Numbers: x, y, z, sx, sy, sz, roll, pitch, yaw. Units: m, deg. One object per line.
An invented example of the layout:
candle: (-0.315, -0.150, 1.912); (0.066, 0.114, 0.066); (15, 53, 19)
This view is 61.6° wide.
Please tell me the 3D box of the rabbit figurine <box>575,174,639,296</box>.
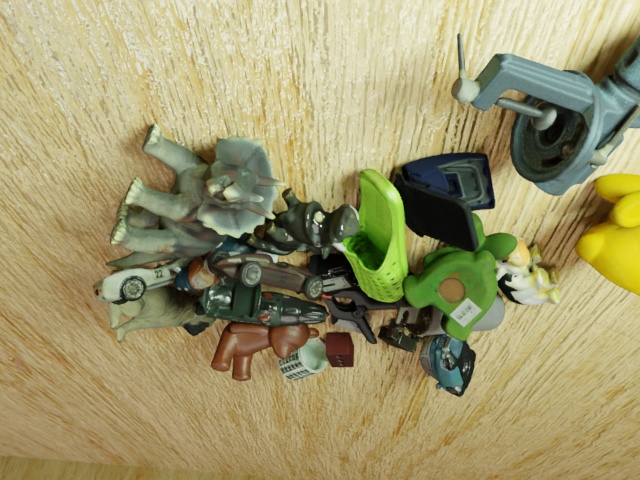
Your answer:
rabbit figurine: (0.434, -0.028, 0.712); (0.162, 0.122, 0.173); (29, 126, -16)

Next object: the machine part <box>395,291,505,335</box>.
machine part: (0.224, 0.116, 0.895); (0.243, 0.079, 0.079); (4, 151, -31)

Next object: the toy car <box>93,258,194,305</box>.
toy car: (-0.274, 0.062, 0.902); (0.202, 0.056, 0.073); (-17, 180, -39)

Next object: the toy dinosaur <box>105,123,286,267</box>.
toy dinosaur: (-0.187, -0.033, 0.773); (0.192, 0.131, 0.405); (20, 150, -20)

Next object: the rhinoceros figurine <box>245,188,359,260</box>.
rhinoceros figurine: (-0.025, -0.013, 0.770); (0.112, 0.073, 0.190); (37, 151, -27)

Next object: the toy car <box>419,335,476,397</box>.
toy car: (0.262, 0.252, 1.135); (0.103, 0.109, 0.161); (4, 141, 36)

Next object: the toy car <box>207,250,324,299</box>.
toy car: (-0.080, 0.049, 0.823); (0.089, 0.053, 0.202); (18, 179, 43)

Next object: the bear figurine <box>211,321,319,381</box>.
bear figurine: (-0.110, 0.220, 1.119); (0.196, 0.132, 0.120); (-4, 150, 24)

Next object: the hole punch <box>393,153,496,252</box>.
hole punch: (0.169, -0.059, 0.718); (0.116, 0.092, 0.142); (21, 159, 34)

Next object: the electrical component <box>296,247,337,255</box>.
electrical component: (-0.002, -0.003, 0.865); (0.094, 0.021, 0.063); (-8, 143, 20)

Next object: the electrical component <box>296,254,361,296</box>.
electrical component: (0.010, 0.062, 0.934); (0.119, 0.048, 0.074); (-14, 140, 27)

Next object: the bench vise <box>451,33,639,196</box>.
bench vise: (0.251, -0.141, 0.540); (0.240, 0.129, 0.223); (10, 147, -19)

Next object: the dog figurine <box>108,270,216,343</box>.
dog figurine: (-0.297, 0.114, 1.030); (0.191, 0.121, 0.172); (-4, 150, -10)

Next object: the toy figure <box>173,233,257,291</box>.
toy figure: (-0.170, 0.036, 0.863); (0.154, 0.058, 0.064); (-37, 104, 3)

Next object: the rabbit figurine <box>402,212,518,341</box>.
rabbit figurine: (0.207, 0.037, 0.804); (0.121, 0.170, 0.159); (31, 111, 5)

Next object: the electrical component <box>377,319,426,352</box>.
electrical component: (0.170, 0.203, 1.126); (0.102, 0.045, 0.078); (35, 165, -32)

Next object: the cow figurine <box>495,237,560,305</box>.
cow figurine: (0.315, 0.051, 0.863); (0.098, 0.068, 0.167); (-16, 140, 38)

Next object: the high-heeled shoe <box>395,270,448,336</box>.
high-heeled shoe: (0.209, 0.104, 0.950); (0.145, 0.086, 0.248); (-14, 141, 10)

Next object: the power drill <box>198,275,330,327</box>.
power drill: (-0.110, 0.113, 0.973); (0.232, 0.086, 0.207); (4, 172, 13)
